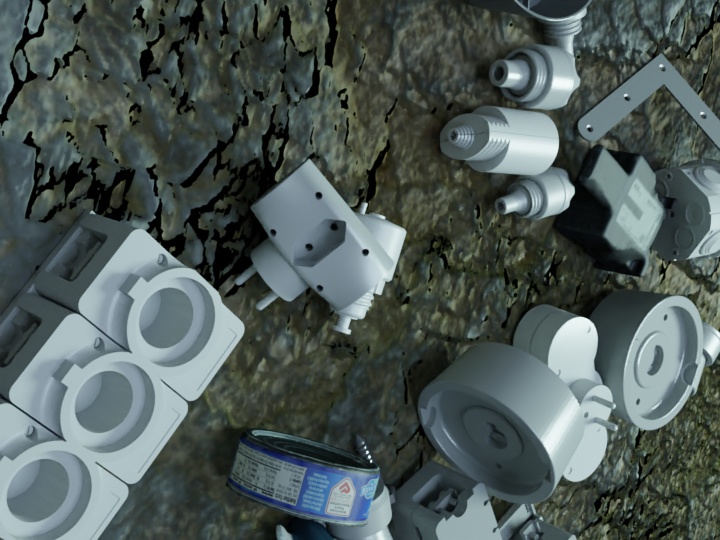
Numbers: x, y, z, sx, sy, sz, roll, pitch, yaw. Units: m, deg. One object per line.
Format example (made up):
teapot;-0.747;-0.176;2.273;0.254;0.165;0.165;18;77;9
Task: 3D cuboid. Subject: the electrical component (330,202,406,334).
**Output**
electrical component;0.000;0.000;0.654;0.040;0.040;0.078;18;89;-44

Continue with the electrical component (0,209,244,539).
electrical component;-0.137;0.059;0.530;0.150;0.062;0.089;-55;131;-16

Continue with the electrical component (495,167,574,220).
electrical component;0.120;-0.051;0.753;0.061;0.035;0.035;-18;113;-36

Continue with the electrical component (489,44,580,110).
electrical component;0.114;-0.130;0.720;0.062;0.043;0.043;-4;104;-40

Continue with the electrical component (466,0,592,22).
electrical component;0.102;-0.207;0.674;0.099;0.064;0.099;-13;110;-40

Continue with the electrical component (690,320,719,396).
electrical component;0.281;0.074;0.928;0.055;0.045;0.045;-53;130;-18

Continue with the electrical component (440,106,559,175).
electrical component;0.089;-0.086;0.709;0.081;0.043;0.043;-1;102;-42

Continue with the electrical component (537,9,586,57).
electrical component;0.138;-0.174;0.737;0.035;0.035;0.061;-31;123;-33

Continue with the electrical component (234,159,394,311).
electrical component;-0.035;-0.009;0.610;0.079;0.043;0.077;-38;99;12

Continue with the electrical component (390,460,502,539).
electrical component;0.060;0.184;0.747;0.050;0.056;0.089;-38;124;-29

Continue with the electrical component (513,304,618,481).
electrical component;0.163;0.098;0.803;0.052;0.074;0.138;-26;118;-29

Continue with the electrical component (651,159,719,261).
electrical component;0.264;-0.047;0.856;0.051;0.080;0.080;-10;108;-35

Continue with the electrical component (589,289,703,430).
electrical component;0.217;0.067;0.856;0.108;0.060;0.108;-13;110;-39

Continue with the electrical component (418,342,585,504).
electrical component;0.100;0.098;0.730;0.060;0.108;0.108;-44;127;-33

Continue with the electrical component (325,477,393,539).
electrical component;-0.001;0.165;0.695;0.045;0.045;0.055;-25;117;-36

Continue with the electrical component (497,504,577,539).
electrical component;0.107;0.239;0.801;0.121;0.063;0.078;-39;125;-28
